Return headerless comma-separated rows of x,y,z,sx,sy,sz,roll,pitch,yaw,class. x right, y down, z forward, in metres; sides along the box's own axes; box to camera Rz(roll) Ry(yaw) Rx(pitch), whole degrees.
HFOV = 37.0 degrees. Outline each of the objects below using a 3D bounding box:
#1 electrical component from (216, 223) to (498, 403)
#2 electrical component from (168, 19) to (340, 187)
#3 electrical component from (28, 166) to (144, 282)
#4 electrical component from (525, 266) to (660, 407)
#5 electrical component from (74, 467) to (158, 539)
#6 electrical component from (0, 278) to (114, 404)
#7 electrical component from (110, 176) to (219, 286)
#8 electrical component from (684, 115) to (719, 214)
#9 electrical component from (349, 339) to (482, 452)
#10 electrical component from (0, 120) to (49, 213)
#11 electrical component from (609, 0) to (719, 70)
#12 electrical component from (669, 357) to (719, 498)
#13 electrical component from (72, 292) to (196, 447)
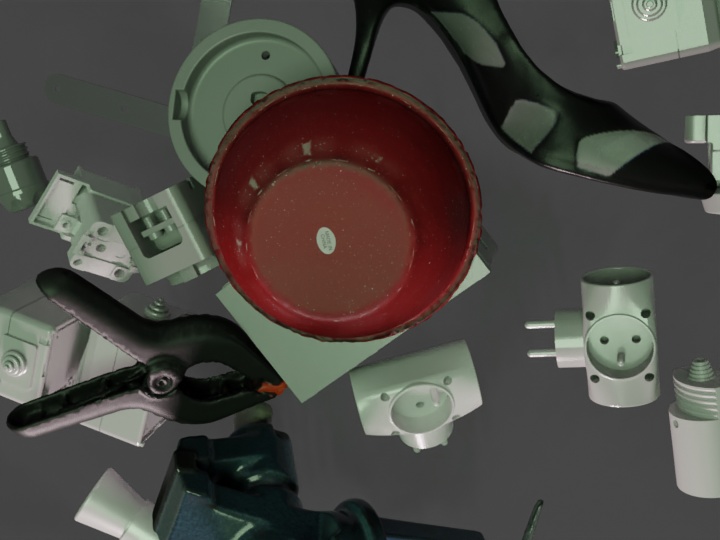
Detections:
0.000,0.000,0.676,0.150,0.061,0.089,-36,95,20,electrical component
-0.056,-0.093,0.660,0.108,0.060,0.108,-1,86,15,electrical component
-0.168,-0.028,0.702,0.081,0.063,0.042,19,118,-37,electrical component
0.142,0.041,0.662,0.079,0.044,0.077,-3,104,15,electrical component
-0.168,0.179,0.781,0.065,0.044,0.044,34,111,-3,electrical component
-0.220,0.047,0.726,0.061,0.096,0.061,19,109,11,electrical component
-0.108,-0.027,0.680,0.050,0.089,0.055,-23,99,19,electrical component
0.219,-0.061,0.613,0.066,0.048,0.055,1,98,14,electrical component
0.039,0.089,0.698,0.077,0.044,0.079,-15,126,1,electrical component
-0.235,-0.071,0.729,0.035,0.035,0.061,-17,99,18,electrical component
0.163,-0.146,0.575,0.061,0.096,0.061,-10,103,16,electrical component
0.213,0.093,0.660,0.043,0.043,0.081,-6,104,16,electrical component
-0.154,0.059,0.731,0.061,0.061,0.096,20,109,8,electrical component
